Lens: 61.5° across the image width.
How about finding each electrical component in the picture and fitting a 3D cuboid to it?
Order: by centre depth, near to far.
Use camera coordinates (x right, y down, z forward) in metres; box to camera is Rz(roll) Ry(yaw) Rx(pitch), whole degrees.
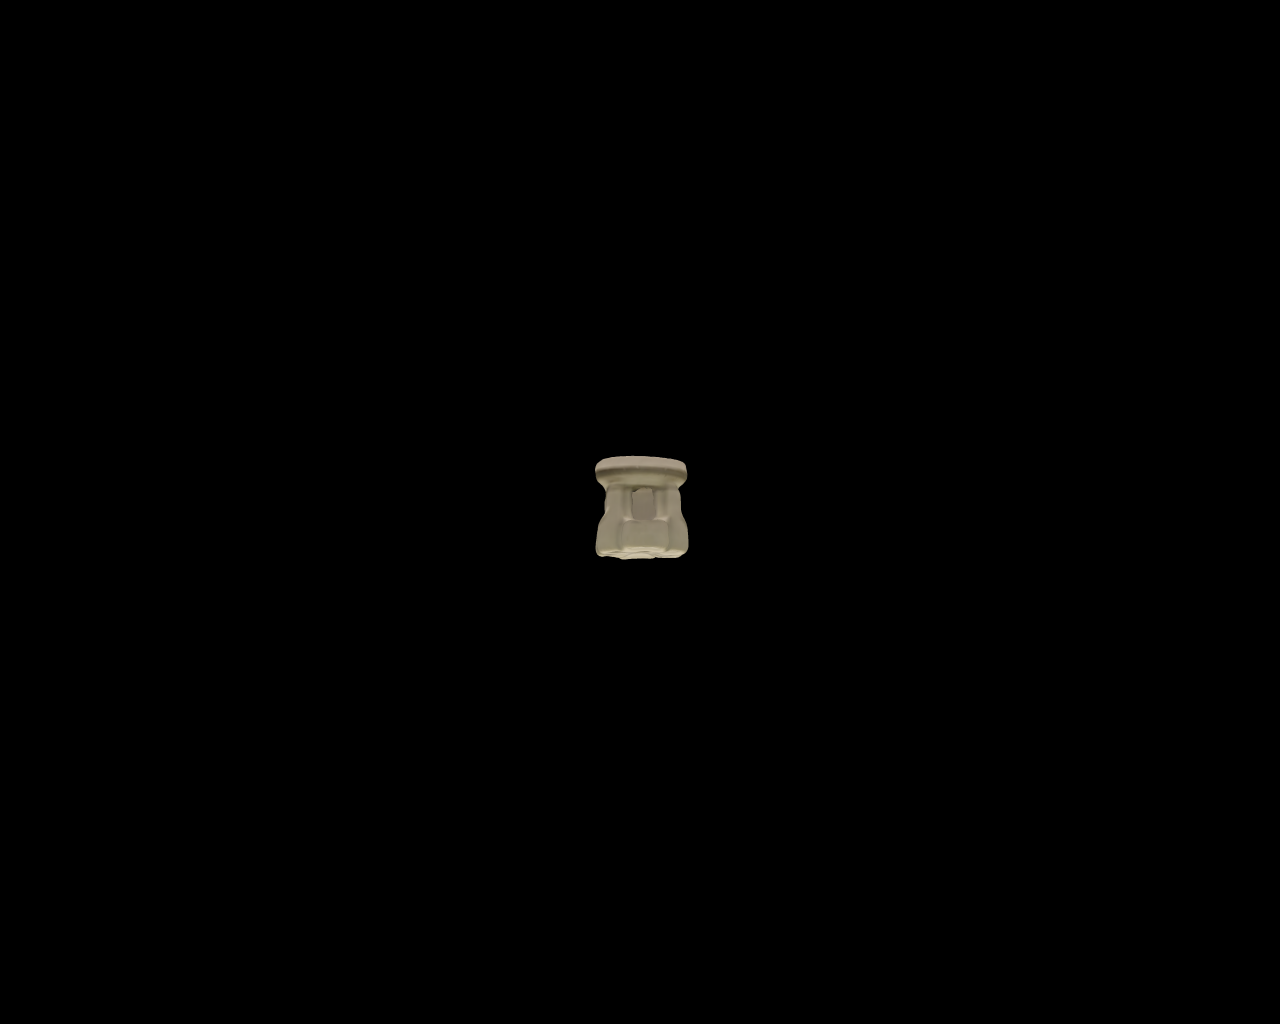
[{"bbox_3d":[0.001,-0.003,0.650,0.058,0.057,0.078,0,-7,-4],"label":"electrical component"}]
